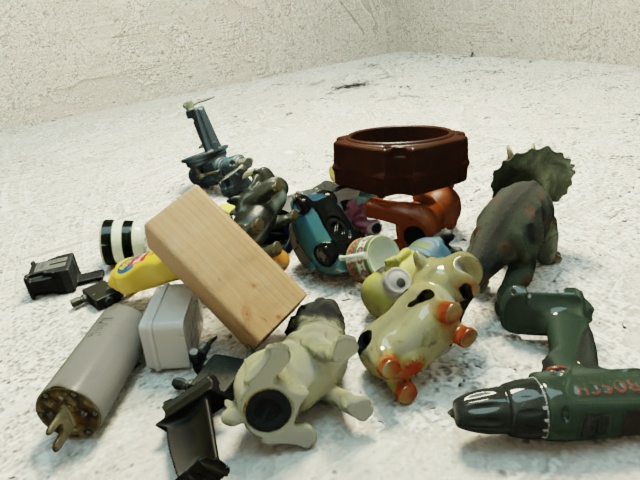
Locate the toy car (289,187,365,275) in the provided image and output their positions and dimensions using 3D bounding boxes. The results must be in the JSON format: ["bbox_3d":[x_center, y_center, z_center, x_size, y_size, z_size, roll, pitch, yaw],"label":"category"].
[{"bbox_3d":[-0.002,-0.003,0.901,0.109,0.161,0.103,-22,-15,-49],"label":"toy car"}]

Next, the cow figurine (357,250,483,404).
[{"bbox_3d":[0.126,0.090,0.661,0.195,0.085,0.127,-43,31,-9],"label":"cow figurine"}]

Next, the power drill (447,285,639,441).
[{"bbox_3d":[0.255,0.133,0.602,0.232,0.085,0.207,0,22,9],"label":"power drill"}]

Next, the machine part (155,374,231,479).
[{"bbox_3d":[-0.133,0.204,0.572,0.084,0.039,0.139,-25,31,-3],"label":"machine part"}]

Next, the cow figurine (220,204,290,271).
[{"bbox_3d":[-0.132,0.020,0.912,0.167,0.098,0.068,37,35,13],"label":"cow figurine"}]

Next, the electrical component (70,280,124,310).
[{"bbox_3d":[-0.360,0.092,0.889,0.094,0.021,0.063,-25,32,-35],"label":"electrical component"}]

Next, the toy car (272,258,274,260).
[{"bbox_3d":[-0.138,0.057,0.851,0.202,0.073,0.056,12,27,33],"label":"toy car"}]

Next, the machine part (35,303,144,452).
[{"bbox_3d":[-0.275,0.156,0.671,0.079,0.079,0.243,-3,27,7],"label":"machine part"}]

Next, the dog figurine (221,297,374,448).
[{"bbox_3d":[-0.036,0.144,0.643,0.172,0.121,0.191,-6,12,-12],"label":"dog figurine"}]

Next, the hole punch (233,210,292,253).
[{"bbox_3d":[-0.104,-0.011,0.995,0.142,0.092,0.115,-1,-3,17],"label":"hole punch"}]

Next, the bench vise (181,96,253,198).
[{"bbox_3d":[-0.261,-0.218,1.285,0.129,0.240,0.224,-28,17,-32],"label":"bench vise"}]

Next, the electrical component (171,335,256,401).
[{"bbox_3d":[-0.124,0.161,0.666,0.102,0.045,0.078,8,28,27],"label":"electrical component"}]

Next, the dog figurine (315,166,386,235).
[{"bbox_3d":[0.034,-0.082,1.064,0.191,0.108,0.219,-6,21,-18],"label":"dog figurine"}]

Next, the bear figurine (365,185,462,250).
[{"bbox_3d":[0.173,-0.045,0.945,0.132,0.120,0.196,2,25,24],"label":"bear figurine"}]

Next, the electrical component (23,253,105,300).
[{"bbox_3d":[-0.449,0.060,0.948,0.119,0.047,0.075,-12,27,-8],"label":"electrical component"}]

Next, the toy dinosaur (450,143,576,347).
[{"bbox_3d":[0.281,-0.020,0.785,0.131,0.192,0.405,7,27,30],"label":"toy dinosaur"}]

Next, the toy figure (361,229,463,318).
[{"bbox_3d":[0.137,0.052,0.788,0.082,0.089,0.180,46,51,11],"label":"toy figure"}]

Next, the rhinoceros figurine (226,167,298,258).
[{"bbox_3d":[-0.097,-0.043,0.847,0.112,0.073,0.190,-16,40,29],"label":"rhinoceros figurine"}]

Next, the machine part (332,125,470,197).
[{"bbox_3d":[0.138,-0.144,0.932,0.201,0.087,0.202,-17,25,-33],"label":"machine part"}]
